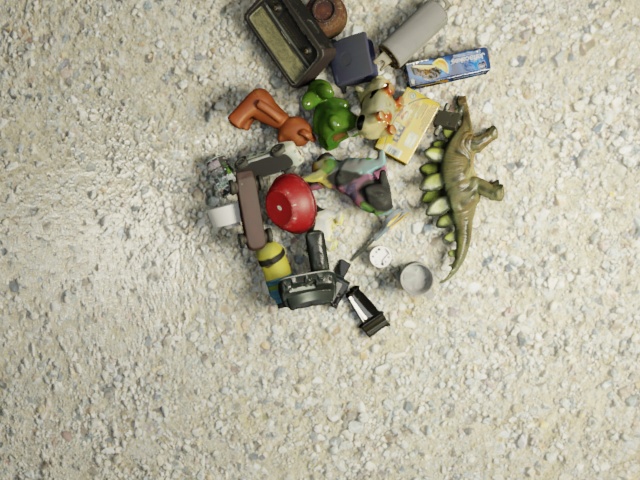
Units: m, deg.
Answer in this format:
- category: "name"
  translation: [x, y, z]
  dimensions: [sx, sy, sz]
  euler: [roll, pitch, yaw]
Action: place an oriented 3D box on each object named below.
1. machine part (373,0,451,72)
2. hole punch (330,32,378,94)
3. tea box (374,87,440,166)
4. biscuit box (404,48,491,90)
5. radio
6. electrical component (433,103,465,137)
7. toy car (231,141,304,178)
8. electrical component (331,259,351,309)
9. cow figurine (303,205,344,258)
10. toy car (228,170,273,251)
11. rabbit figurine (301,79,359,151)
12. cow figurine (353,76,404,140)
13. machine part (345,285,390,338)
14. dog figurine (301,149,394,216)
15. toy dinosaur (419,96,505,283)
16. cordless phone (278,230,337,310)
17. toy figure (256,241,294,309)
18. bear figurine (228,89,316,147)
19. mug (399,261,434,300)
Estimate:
- category: "machine part"
  translation: [0.229, -0.503, 1.319]
  dimensions: [0.243, 0.079, 0.079]
  euler: [-43, 89, -4]
- category: "hole punch"
  translation: [0.081, -0.449, 1.347]
  dimensions: [0.116, 0.092, 0.142]
  euler: [-11, 96, 10]
- category: "tea box"
  translation: [0.217, -0.283, 1.352]
  dimensions: [0.098, 0.068, 0.169]
  euler: [31, 95, 2]
- category: "biscuit box"
  translation: [0.315, -0.424, 1.335]
  dimensions: [0.203, 0.063, 0.059]
  euler: [-11, 94, 7]
- category: "radio"
  translation: [-0.072, -0.509, 1.341]
  dimensions: [0.131, 0.073, 0.229]
  euler: [-35, 90, 36]
- category: "electrical component"
  translation: [0.314, -0.290, 1.311]
  dimensions: [0.063, 0.021, 0.094]
  euler: [19, 75, 25]
- category: "toy car"
  translation: [-0.137, -0.195, 1.372]
  dimensions: [0.202, 0.056, 0.073]
  euler: [-13, 131, 29]
- category: "electrical component"
  translation: [0.042, 0.111, 1.409]
  dimensions: [0.075, 0.048, 0.119]
  euler: [31, 98, 3]
- category: "cow figurine"
  translation: [-0.004, -0.003, 1.395]
  dimensions: [0.098, 0.068, 0.167]
  euler: [18, 92, 10]
- category: "toy car"
  translation: [-0.175, -0.072, 1.344]
  dimensions: [0.089, 0.053, 0.202]
  euler: [-13, 101, -15]
- category: "rabbit figurine"
  translation: [0.010, -0.328, 1.343]
  dimensions: [0.121, 0.159, 0.170]
  euler: [-31, 75, 17]
- category: "cow figurine"
  translation: [0.134, -0.323, 1.308]
  dimensions: [0.127, 0.195, 0.085]
  euler: [-13, 138, 38]
- category: "machine part"
  translation: [0.118, 0.184, 1.411]
  dimensions: [0.084, 0.039, 0.139]
  euler: [-32, 92, 12]
- category: "dog figurine"
  translation: [0.068, -0.139, 1.355]
  dimensions: [0.219, 0.108, 0.191]
  euler: [-10, 74, 11]
- category: "toy dinosaur"
  translation: [0.350, -0.131, 1.336]
  dimensions: [0.199, 0.105, 0.471]
  euler: [-4, 84, 14]
- category: "cordless phone"
  translation: [-0.038, 0.073, 1.334]
  dimensions: [0.147, 0.089, 0.184]
  euler: [-10, 96, -5]
- category: "toy figure"
  translation: [-0.109, 0.089, 1.402]
  dimensions: [0.082, 0.089, 0.180]
  euler: [-16, 90, -1]
- category: "bear figurine"
  translation: [-0.114, -0.287, 1.366]
  dimensions: [0.196, 0.120, 0.132]
  euler: [43, 101, -4]
- category: "mug"
  translation: [0.249, 0.099, 1.356]
  dimensions: [0.081, 0.107, 0.109]
  euler: [-44, 93, 8]
